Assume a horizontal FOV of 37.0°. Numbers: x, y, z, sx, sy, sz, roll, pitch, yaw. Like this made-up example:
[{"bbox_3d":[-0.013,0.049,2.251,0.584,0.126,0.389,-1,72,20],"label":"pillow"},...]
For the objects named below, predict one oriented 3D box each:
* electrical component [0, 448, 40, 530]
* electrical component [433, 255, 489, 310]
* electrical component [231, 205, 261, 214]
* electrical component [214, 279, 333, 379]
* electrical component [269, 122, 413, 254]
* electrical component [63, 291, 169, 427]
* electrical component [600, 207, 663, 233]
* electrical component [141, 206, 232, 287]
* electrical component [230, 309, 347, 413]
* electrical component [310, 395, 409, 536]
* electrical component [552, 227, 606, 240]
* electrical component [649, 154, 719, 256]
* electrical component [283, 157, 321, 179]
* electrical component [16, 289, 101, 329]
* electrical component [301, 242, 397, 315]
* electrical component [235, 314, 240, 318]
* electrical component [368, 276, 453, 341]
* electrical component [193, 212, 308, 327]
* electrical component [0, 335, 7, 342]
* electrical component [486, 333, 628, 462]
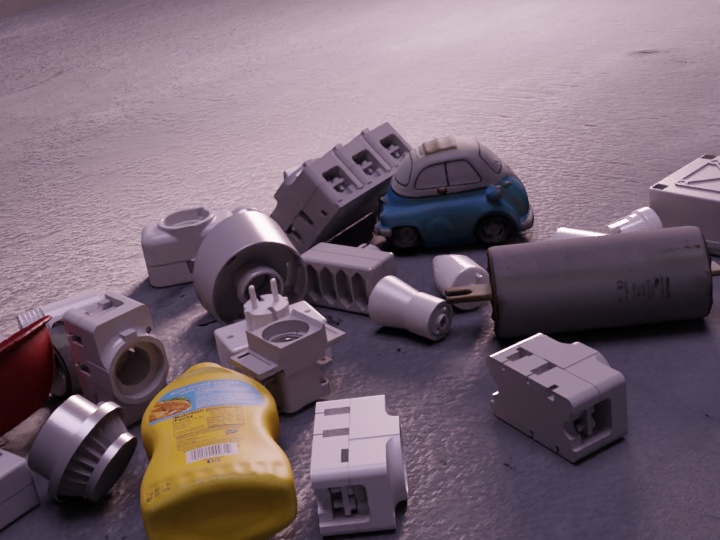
[{"bbox_3d":[-0.270,0.142,0.721,0.047,0.075,0.083,10,30,36],"label":"electrical component"},{"bbox_3d":[0.085,0.006,0.952,0.040,0.040,0.078,-15,25,-15],"label":"electrical component"},{"bbox_3d":[-0.113,-0.042,1.128,0.040,0.040,0.046,-19,32,-23],"label":"electrical component"},{"bbox_3d":[-0.073,0.044,0.875,0.083,0.075,0.047,-18,26,-21],"label":"electrical component"},{"bbox_3d":[-0.018,-0.088,1.117,0.061,0.089,0.150,48,44,7],"label":"electrical component"},{"bbox_3d":[-0.187,0.070,0.836,0.050,0.089,0.056,-27,30,-36],"label":"electrical component"},{"bbox_3d":[0.249,-0.032,0.986,0.046,0.040,0.040,-20,26,-11],"label":"electrical component"},{"bbox_3d":[-0.170,-0.026,1.084,0.095,0.059,0.053,-11,24,-6],"label":"electrical component"},{"bbox_3d":[-0.052,0.071,0.822,0.081,0.063,0.042,-23,27,-31],"label":"electrical component"},{"bbox_3d":[0.001,0.125,0.700,0.056,0.050,0.089,-7,24,4],"label":"electrical component"},{"bbox_3d":[0.212,-0.011,0.943,0.081,0.043,0.043,11,30,37],"label":"electrical component"},{"bbox_3d":[0.341,-0.060,0.996,0.109,0.056,0.109,-28,30,-37],"label":"electrical component"},{"bbox_3d":[-0.040,-0.095,1.214,0.077,0.044,0.079,-14,25,-12],"label":"electrical component"},{"bbox_3d":[-0.272,0.051,0.965,0.081,0.043,0.043,-21,27,-25],"label":"electrical component"},{"bbox_3d":[0.000,0.000,0.984,0.083,0.047,0.076,9,29,35],"label":"electrical component"},{"bbox_3d":[-0.120,0.020,0.992,0.040,0.040,0.046,-18,31,-20],"label":"electrical component"},{"bbox_3d":[0.045,0.034,0.903,0.065,0.044,0.044,19,36,38],"label":"electrical component"},{"bbox_3d":[-0.096,0.005,0.944,0.099,0.099,0.064,-18,32,-21],"label":"electrical component"},{"bbox_3d":[-0.333,0.076,0.929,0.055,0.048,0.066,22,37,36],"label":"electrical component"},{"bbox_3d":[0.139,0.085,0.745,0.056,0.050,0.089,-21,27,-26],"label":"electrical component"}]
